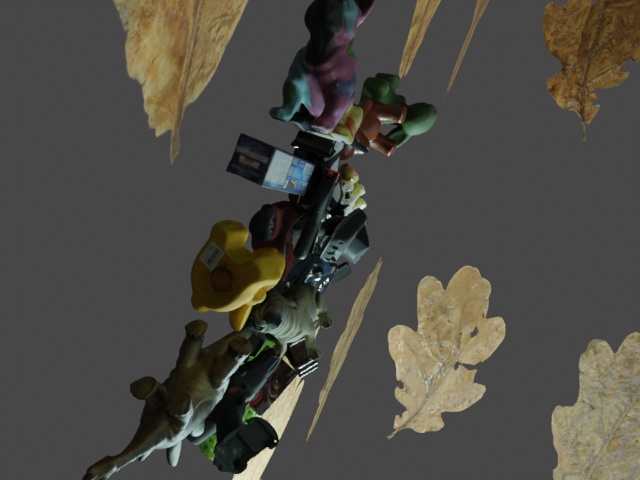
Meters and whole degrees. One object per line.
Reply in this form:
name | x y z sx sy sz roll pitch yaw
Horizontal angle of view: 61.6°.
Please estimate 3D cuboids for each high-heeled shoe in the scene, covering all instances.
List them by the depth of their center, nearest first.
high-heeled shoe | -0.018 -0.133 1.021 0.248 0.145 0.086 -47 -143 25

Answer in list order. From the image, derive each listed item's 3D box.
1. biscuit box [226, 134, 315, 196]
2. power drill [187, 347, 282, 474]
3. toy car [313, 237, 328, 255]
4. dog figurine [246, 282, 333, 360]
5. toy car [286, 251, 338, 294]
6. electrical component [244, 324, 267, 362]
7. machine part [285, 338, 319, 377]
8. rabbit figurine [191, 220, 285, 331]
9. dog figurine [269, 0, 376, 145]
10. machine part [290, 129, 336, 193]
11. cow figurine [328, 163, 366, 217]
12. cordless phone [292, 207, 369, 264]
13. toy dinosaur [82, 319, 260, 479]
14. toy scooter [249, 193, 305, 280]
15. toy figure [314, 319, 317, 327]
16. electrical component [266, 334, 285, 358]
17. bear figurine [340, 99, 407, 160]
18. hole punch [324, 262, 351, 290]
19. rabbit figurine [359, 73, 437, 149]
biscuit box | -0.069 -0.112 0.833 0.059 0.063 0.202 -68 166 6
power drill | -0.142 0.303 0.971 0.232 0.207 0.085 -36 118 -9
toy car | 0.014 0.004 1.325 0.202 0.056 0.073 -56 142 -31
dog figurine | -0.058 0.113 0.982 0.190 0.121 0.172 66 20 -48
toy car | -0.036 0.075 1.177 0.109 0.103 0.161 -59 163 12
electrical component | -0.150 0.208 1.117 0.102 0.045 0.078 -60 137 -30
machine part | -0.061 0.204 1.161 0.056 0.179 0.179 -24 152 -14
rabbit figurine | -0.112 0.061 0.829 0.162 0.122 0.173 -61 164 16
dog figurine | 0.021 -0.267 0.810 0.191 0.109 0.219 1 111 -66
machine part | -0.022 -0.140 0.956 0.039 0.084 0.138 -92 -157 -49
cow figurine | 0.042 -0.096 1.145 0.098 0.068 0.167 -39 158 -9
cordless phone | -0.002 -0.004 1.091 0.146 0.184 0.089 120 -35 -66
toy dinosaur | -0.197 0.228 0.867 0.471 0.105 0.198 -39 159 -57
toy scooter | -0.074 -0.012 0.965 0.183 0.075 0.135 92 23 -47
toy figure | -0.045 0.170 1.352 0.180 0.082 0.089 93 22 -60
electrical component | -0.107 0.246 1.300 0.134 0.058 0.114 -60 167 -20
bear figurine | 0.089 -0.216 1.111 0.196 0.132 0.120 -56 163 -54
hole punch | 0.010 0.073 1.422 0.116 0.092 0.142 -34 164 -5
rabbit figurine | 0.174 -0.280 1.215 0.121 0.170 0.159 -37 148 -61
